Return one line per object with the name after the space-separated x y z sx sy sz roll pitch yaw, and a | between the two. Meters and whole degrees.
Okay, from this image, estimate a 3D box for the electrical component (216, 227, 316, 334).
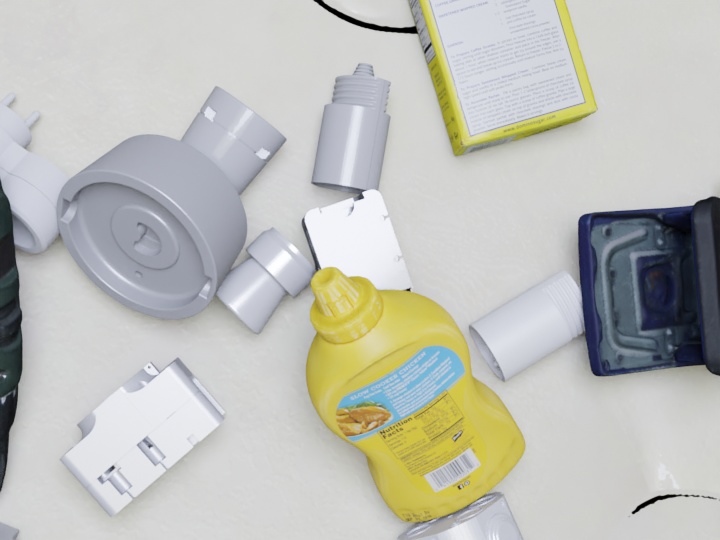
-0.061 0.006 0.679 0.055 0.045 0.045 -45 94 -5 | electrical component

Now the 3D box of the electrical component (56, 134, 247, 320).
-0.119 -0.030 0.647 0.108 0.108 0.060 38 46 -5 | electrical component

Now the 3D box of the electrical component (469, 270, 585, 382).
0.116 0.033 0.698 0.081 0.043 0.043 -31 93 -5 | electrical component

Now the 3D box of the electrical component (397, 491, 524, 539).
0.067 0.178 0.675 0.080 0.080 0.051 -23 87 -6 | electrical component

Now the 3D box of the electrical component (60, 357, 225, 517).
-0.136 0.099 0.668 0.089 0.050 0.055 -41 94 -5 | electrical component

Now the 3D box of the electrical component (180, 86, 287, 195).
-0.082 -0.080 0.674 0.055 0.055 0.047 37 90 -5 | electrical component

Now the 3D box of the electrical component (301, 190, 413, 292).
0.000 0.000 0.680 0.050 0.056 0.089 -19 92 -6 | electrical component

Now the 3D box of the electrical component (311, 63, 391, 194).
-0.003 -0.091 0.686 0.043 0.043 0.081 10 89 -6 | electrical component

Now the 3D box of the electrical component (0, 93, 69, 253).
-0.228 -0.079 0.661 0.138 0.052 0.073 36 60 -5 | electrical component

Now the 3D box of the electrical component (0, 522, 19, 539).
-0.238 0.179 0.638 0.056 0.089 0.050 24 87 -5 | electrical component
